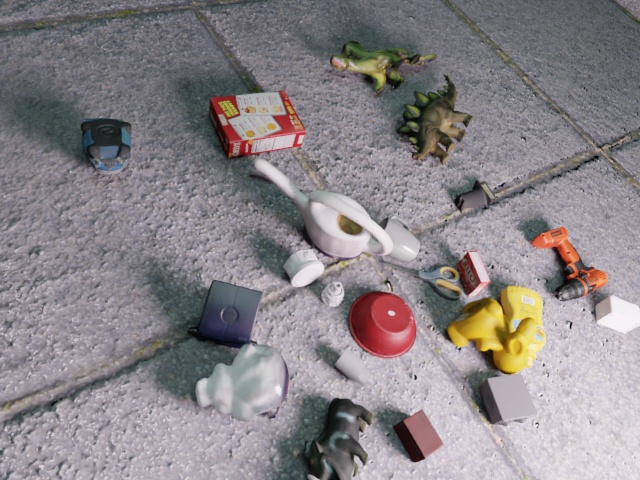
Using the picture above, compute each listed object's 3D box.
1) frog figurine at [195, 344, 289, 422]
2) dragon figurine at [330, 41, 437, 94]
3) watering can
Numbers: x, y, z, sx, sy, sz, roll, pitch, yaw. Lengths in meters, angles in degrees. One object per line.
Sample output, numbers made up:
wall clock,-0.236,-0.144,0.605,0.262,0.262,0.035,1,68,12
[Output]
frog figurine,-0.142,0.259,0.945,0.159,0.121,0.139,12,72,-23
dragon figurine,0.185,-0.597,1.667,0.245,0.119,0.416,38,45,21
watering can,0.004,-0.058,1.152,0.349,0.221,0.105,31,71,7
